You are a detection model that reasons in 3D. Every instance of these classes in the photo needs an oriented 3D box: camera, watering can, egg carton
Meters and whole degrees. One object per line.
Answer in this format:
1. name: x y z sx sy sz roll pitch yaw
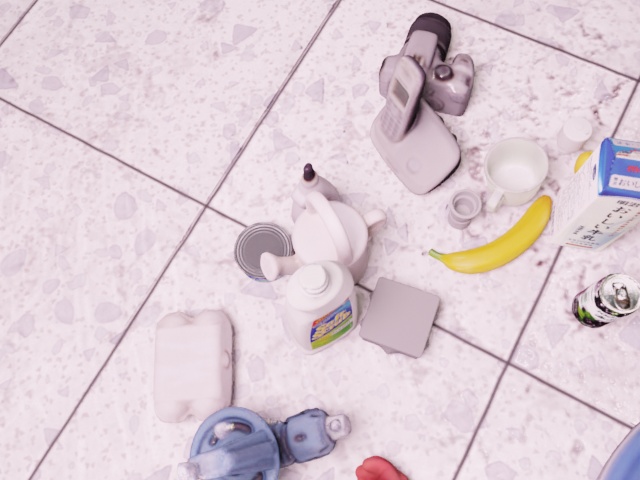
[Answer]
1. camera: 0.175 -0.282 0.885 0.143 0.101 0.137 17 74 10
2. watering can: 0.008 0.005 0.756 0.100 0.194 0.173 39 79 15
3. egg carton: -0.172 0.171 0.782 0.107 0.069 0.150 -6 72 3

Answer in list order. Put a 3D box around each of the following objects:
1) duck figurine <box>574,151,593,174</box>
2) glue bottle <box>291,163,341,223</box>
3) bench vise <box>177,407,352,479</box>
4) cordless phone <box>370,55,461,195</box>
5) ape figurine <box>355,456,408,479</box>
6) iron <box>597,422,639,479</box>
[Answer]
1. duck figurine: 0.423 -0.104 0.815 0.104 0.086 0.077 24 75 12
2. glue bottle: -0.010 -0.063 0.791 0.037 0.173 0.078 43 80 16
3. bench vise: -0.074 0.237 0.674 0.207 0.220 0.121 -34 72 -7
4. cordless phone: 0.138 -0.160 0.804 0.094 0.185 0.147 -35 73 -7
5. ape figurine: 0.076 0.311 0.705 0.076 0.092 0.078 14 74 9
6. iron: 0.413 0.284 0.661 0.118 0.141 0.258 30 77 13
